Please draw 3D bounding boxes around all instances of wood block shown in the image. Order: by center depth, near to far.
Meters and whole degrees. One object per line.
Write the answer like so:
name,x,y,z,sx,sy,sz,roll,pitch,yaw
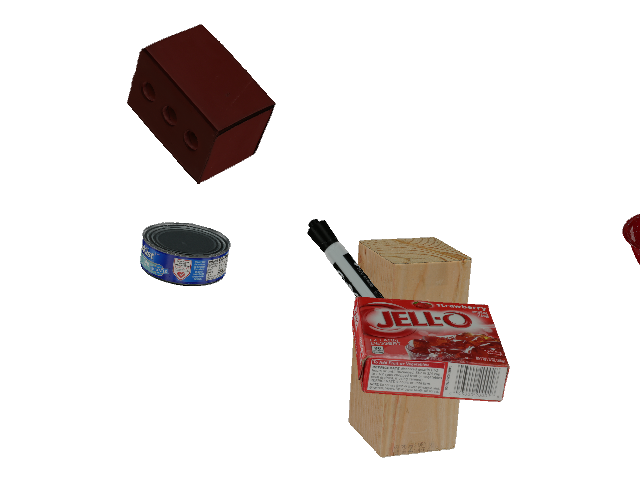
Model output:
wood block,0.091,0.108,1.109,0.090,0.206,0.091,-3,16,-20

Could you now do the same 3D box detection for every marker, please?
marker,0.028,0.030,0.883,0.020,0.121,0.020,-34,-17,-12

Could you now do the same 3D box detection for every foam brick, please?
foam brick,-0.076,-0.087,0.675,0.051,0.078,0.053,-31,-18,-35

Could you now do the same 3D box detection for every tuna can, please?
tuna can,-0.132,0.013,1.041,0.086,0.034,0.086,9,20,-3

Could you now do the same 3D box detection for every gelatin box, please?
gelatin box,0.066,0.066,0.663,0.089,0.030,0.073,5,26,-4

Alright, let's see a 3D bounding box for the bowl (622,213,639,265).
bowl,0.405,0.017,1.140,0.162,0.055,0.162,-3,23,1
